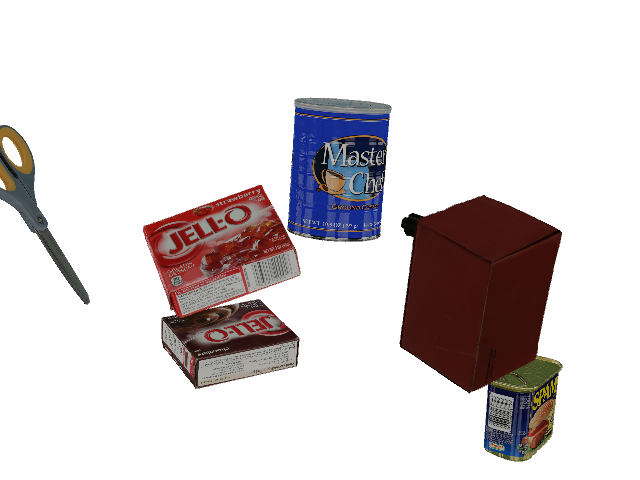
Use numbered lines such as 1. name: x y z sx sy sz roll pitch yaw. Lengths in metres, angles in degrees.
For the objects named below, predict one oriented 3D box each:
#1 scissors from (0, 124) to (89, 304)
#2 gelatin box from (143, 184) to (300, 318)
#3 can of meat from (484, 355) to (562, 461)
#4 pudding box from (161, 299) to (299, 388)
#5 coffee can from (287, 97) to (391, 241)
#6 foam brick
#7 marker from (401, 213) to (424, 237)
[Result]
1. scissors: -0.283 -0.035 1.073 0.016 0.201 0.096 -24 28 25
2. gelatin box: -0.067 0.006 0.716 0.089 0.030 0.073 -19 42 -9
3. can of meat: 0.213 0.176 1.132 0.058 0.084 0.101 11 17 31
4. pudding box: -0.090 0.101 1.057 0.113 0.039 0.090 -12 27 -27
5. coffee can: 0.019 -0.077 1.139 0.103 0.140 0.103 4 12 -1
6. foam brick: 0.078 0.025 0.531 0.052 0.078 0.051 -19 38 -36
7. marker: 0.117 0.001 0.824 0.121 0.020 0.020 17 8 28
